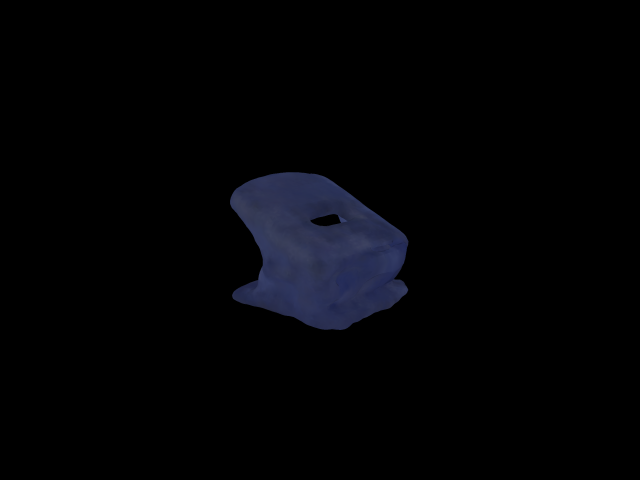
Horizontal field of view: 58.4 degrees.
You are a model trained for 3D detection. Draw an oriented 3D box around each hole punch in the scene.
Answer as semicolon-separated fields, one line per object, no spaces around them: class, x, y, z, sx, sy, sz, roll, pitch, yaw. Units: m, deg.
hole punch;0.004;0.001;0.400;0.100;0.091;0.109;11;17;38
